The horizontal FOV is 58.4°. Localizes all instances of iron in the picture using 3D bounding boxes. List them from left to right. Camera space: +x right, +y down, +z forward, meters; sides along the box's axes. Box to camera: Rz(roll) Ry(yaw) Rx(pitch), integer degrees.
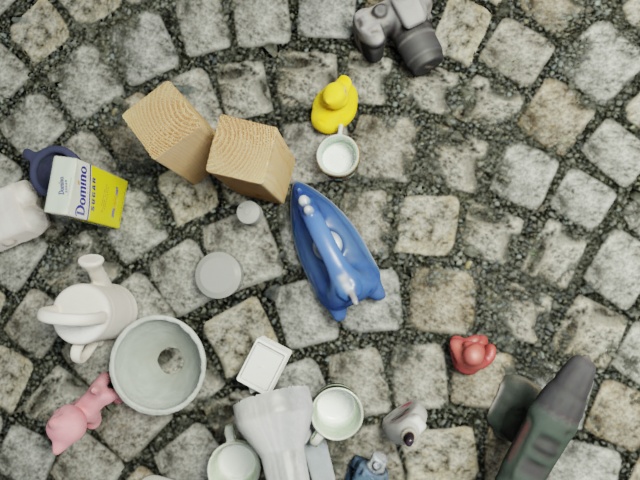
[{"bbox_3d":[0.009,0.003,0.950,0.118,0.141,0.258,-29,84,2],"label":"iron"}]

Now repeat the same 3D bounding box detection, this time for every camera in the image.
[{"bbox_3d":[0.144,-0.354,0.990,0.143,0.101,0.137,-25,84,2],"label":"camera"}]

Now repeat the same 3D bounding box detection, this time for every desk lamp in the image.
[{"bbox_3d":[-0.047,0.321,0.893,0.118,0.213,0.203,-17,84,3],"label":"desk lamp"}]

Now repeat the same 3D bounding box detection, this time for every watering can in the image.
[{"bbox_3d":[-0.387,0.113,0.943,0.101,0.194,0.173,-13,84,3],"label":"watering can"}]

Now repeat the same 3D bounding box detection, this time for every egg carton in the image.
[{"bbox_3d":[-0.566,-0.038,1.031,0.150,0.069,0.107,-23,84,2],"label":"egg carton"}]

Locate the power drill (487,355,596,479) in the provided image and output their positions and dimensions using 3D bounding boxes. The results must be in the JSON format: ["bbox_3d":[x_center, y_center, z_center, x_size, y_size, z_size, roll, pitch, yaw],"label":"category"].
[{"bbox_3d":[0.325,0.270,0.872,0.075,0.208,0.230,24,88,6],"label":"power drill"}]

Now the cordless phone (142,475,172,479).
[{"bbox_3d":[-0.256,0.459,0.911,0.147,0.185,0.094,16,87,6],"label":"cordless phone"}]

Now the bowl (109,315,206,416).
[{"bbox_3d":[-0.269,0.211,0.987,0.167,0.075,0.167,0,85,4],"label":"bowl"}]

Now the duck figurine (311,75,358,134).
[{"bbox_3d":[0.024,-0.240,0.996,0.077,0.086,0.104,34,89,6],"label":"duck figurine"}]

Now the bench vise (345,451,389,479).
[{"bbox_3d":[0.043,0.433,0.874,0.121,0.220,0.207,4,86,5],"label":"bench vise"}]

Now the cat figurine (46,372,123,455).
[{"bbox_3d":[-0.407,0.293,0.969,0.067,0.118,0.128,41,89,6],"label":"cat figurine"}]

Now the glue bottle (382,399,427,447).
[{"bbox_3d":[0.137,0.296,0.902,0.078,0.173,0.037,-38,83,1],"label":"glue bottle"}]

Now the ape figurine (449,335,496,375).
[{"bbox_3d":[0.250,0.187,0.943,0.077,0.092,0.076,32,88,6],"label":"ape figurine"}]

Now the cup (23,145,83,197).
[{"bbox_3d":[-0.460,-0.120,1.017,0.117,0.095,0.092,31,88,6],"label":"cup"}]
